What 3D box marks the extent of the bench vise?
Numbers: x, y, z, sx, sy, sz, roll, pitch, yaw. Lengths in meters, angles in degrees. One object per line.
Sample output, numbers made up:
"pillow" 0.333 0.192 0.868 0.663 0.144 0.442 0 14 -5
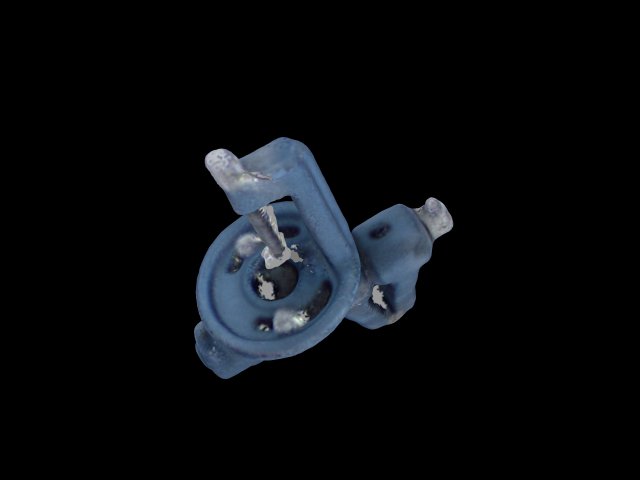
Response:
"bench vise" -0.004 -0.006 0.405 0.208 0.220 0.121 -37 61 -25
